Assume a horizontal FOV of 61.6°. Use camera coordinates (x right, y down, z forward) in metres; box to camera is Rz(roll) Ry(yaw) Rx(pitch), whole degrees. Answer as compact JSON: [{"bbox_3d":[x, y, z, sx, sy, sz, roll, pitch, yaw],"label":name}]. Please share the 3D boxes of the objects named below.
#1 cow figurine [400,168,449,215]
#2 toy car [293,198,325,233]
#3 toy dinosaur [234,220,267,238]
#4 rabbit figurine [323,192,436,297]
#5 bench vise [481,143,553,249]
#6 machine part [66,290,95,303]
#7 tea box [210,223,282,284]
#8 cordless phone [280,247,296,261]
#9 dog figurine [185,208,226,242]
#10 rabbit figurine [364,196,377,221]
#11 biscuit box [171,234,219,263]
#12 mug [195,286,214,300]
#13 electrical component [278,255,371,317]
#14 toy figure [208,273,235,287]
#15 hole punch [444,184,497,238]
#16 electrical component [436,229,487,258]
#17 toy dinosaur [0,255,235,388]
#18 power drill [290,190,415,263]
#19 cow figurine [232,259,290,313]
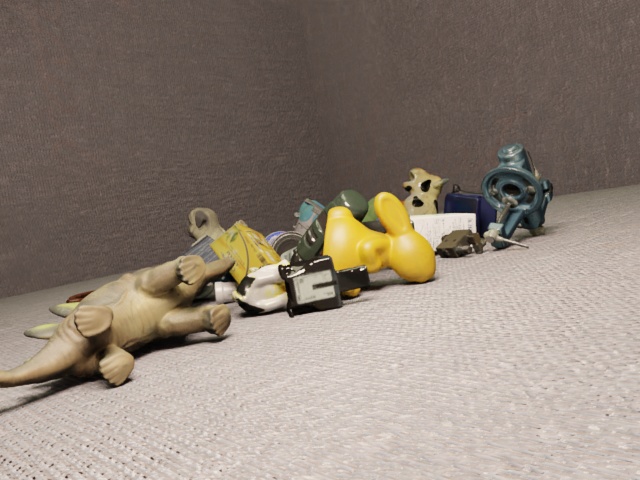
[{"bbox_3d":[0.240,-0.072,1.244,0.127,0.195,0.085,-9,-7,-4],"label":"cow figurine"},{"bbox_3d":[-0.017,-0.027,1.354,0.103,0.109,0.161,-47,-16,-14],"label":"toy car"},{"bbox_3d":[-0.155,0.035,1.408,0.405,0.131,0.192,1,22,19],"label":"toy dinosaur"},{"bbox_3d":[0.093,0.013,0.827,0.173,0.162,0.122,8,-6,10],"label":"rabbit figurine"},{"bbox_3d":[0.386,-0.062,1.074,0.129,0.223,0.240,11,48,34],"label":"bench vise"},{"bbox_3d":[-0.403,0.125,1.054,0.179,0.056,0.179,-9,3,0],"label":"machine part"},{"bbox_3d":[-0.126,0.034,0.998,0.068,0.098,0.169,-39,-12,2],"label":"tea box"},{"bbox_3d":[-0.003,-0.004,1.156,0.184,0.088,0.147,-21,44,16],"label":"cordless phone"},{"bbox_3d":[-0.222,0.013,1.255,0.121,0.190,0.172,-9,2,24],"label":"dog figurine"},{"bbox_3d":[0.112,-0.025,1.278,0.170,0.158,0.121,-40,46,-16],"label":"rabbit figurine"},{"bbox_3d":[-0.243,0.063,0.970,0.059,0.063,0.203,-52,-1,29],"label":"biscuit box"},{"bbox_3d":[-0.283,0.088,1.089,0.109,0.081,0.107,7,-19,-36],"label":"mug"},{"bbox_3d":[0.005,0.058,0.744,0.119,0.074,0.048,-15,4,-7],"label":"electrical component"},{"bbox_3d":[-0.176,0.075,1.049,0.058,0.064,0.154,12,-5,0],"label":"toy figure"},{"bbox_3d":[0.333,-0.051,1.225,0.116,0.142,0.092,6,17,37],"label":"hole punch"},{"bbox_3d":[0.276,0.010,1.049,0.078,0.045,0.102,-45,18,-28],"label":"electrical component"},{"bbox_3d":[-0.219,0.081,0.675,0.199,0.105,0.471,-9,6,32],"label":"toy dinosaur"},{"bbox_3d":[0.056,0.009,0.976,0.207,0.086,0.232,6,-46,-27],"label":"power drill"},{"bbox_3d":[-0.086,0.075,0.845,0.098,0.068,0.167,-17,2,-2],"label":"cow figurine"}]
